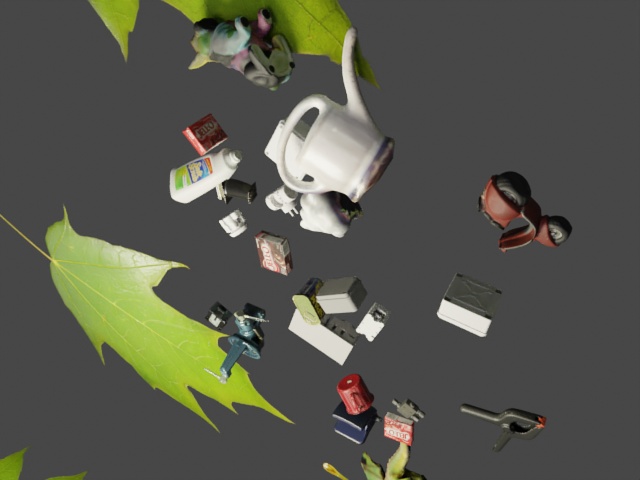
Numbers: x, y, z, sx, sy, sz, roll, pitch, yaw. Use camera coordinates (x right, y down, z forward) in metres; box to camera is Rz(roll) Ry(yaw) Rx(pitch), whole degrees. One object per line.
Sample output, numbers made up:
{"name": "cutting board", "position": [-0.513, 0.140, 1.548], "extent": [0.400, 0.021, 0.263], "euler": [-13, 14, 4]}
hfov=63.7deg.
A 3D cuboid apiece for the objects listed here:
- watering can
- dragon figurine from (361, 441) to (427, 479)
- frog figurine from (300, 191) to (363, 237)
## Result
{"name": "watering can", "position": [0.052, -0.221, 1.029], "extent": [0.224, 0.106, 0.342], "euler": [31, 116, -4]}
{"name": "dragon figurine", "position": [0.227, 0.781, 1.702], "extent": [0.242, 0.123, 0.407], "euler": [0, 105, 43]}
{"name": "frog figurine", "position": [0.004, -0.060, 1.192], "extent": [0.157, 0.126, 0.135], "euler": [-27, 125, 33]}
